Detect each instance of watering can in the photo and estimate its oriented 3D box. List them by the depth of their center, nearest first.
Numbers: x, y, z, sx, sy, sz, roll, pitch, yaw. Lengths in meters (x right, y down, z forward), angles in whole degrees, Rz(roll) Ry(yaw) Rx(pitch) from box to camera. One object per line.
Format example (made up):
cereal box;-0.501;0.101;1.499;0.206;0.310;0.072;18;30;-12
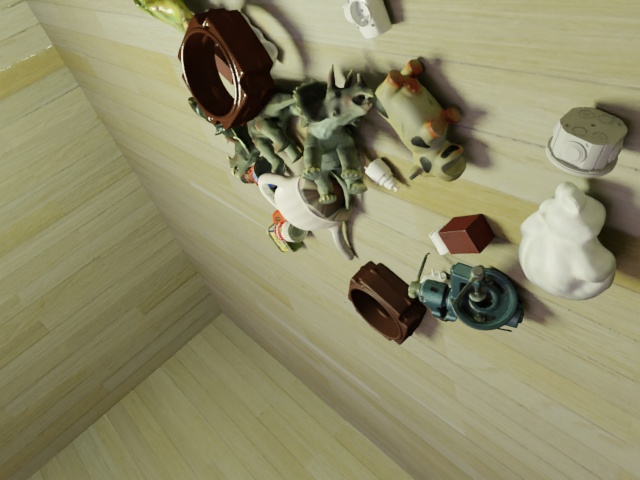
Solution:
watering can;0.004;-0.065;1.282;0.345;0.106;0.222;37;155;-19

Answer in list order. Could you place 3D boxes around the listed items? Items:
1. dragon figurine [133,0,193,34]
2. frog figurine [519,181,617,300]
dragon figurine;-0.352;-0.528;1.232;0.238;0.122;0.416;56;173;-33
frog figurine;0.343;0.005;0.713;0.140;0.123;0.156;57;179;38
